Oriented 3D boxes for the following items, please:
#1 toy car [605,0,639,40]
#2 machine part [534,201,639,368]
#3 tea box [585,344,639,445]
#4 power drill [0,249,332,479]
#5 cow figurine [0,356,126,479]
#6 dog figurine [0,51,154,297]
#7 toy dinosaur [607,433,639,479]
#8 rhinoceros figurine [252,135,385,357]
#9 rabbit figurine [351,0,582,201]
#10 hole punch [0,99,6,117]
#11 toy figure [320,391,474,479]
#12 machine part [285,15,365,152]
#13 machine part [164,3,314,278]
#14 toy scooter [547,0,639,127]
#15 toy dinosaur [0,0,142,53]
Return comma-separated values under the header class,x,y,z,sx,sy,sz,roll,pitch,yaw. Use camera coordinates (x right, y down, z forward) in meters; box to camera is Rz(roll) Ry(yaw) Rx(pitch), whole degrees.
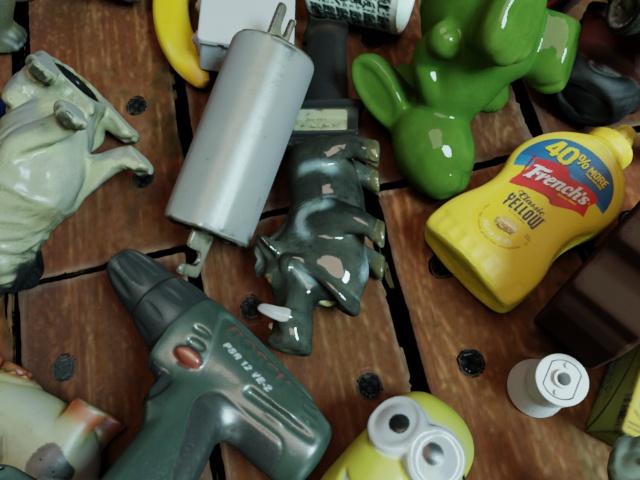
class,x,y,z,sx,sy,sz,roll,pitch,yaw
toy car,0.250,-0.210,0.429,0.089,0.053,0.202,9,55,-18
machine part,0.221,0.008,0.366,0.056,0.179,0.179,41,78,21
tea box,0.290,0.128,0.366,0.170,0.068,0.098,27,74,15
power drill,-0.118,0.115,0.363,0.232,0.207,0.086,36,120,8
cow figurine,-0.205,0.174,0.388,0.195,0.085,0.127,25,68,12
dog figurine,-0.268,-0.057,0.479,0.190,0.121,0.172,-41,43,6
toy dinosaur,0.151,0.254,0.303,0.405,0.131,0.192,-31,107,10
rhinoceros figurine,-0.001,-0.001,0.440,0.112,0.073,0.190,5,70,6
rabbit figurine,0.101,-0.123,0.447,0.159,0.121,0.170,31,109,33
hole punch,-0.363,-0.101,0.506,0.116,0.092,0.142,-20,65,-6
toy figure,0.029,0.181,0.366,0.082,0.089,0.180,39,86,3
machine part,0.003,-0.150,0.516,0.084,0.039,0.139,-4,71,12
machine part,-0.067,-0.083,0.457,0.079,0.079,0.243,18,84,11
toy scooter,0.234,-0.191,0.491,0.184,0.075,0.135,39,76,22
toy dinosaur,-0.339,-0.291,0.514,0.472,0.198,0.105,-20,64,2
